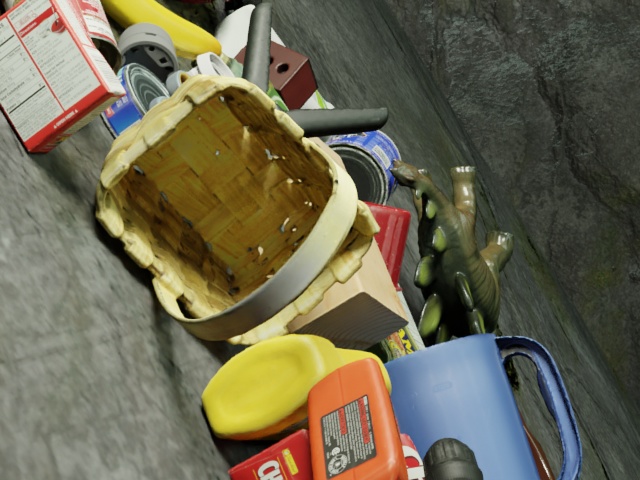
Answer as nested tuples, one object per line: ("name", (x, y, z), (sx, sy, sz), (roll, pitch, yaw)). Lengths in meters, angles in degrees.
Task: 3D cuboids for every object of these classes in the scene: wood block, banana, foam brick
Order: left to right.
("banana", (-0.173, -0.231, 0.986), (0.197, 0.069, 0.037), (50, -18, -18))
("foam brick", (-0.050, -0.175, 1.139), (0.078, 0.053, 0.051), (29, -20, 29))
("wood block", (-0.007, 0.002, 0.991), (0.090, 0.090, 0.206), (37, 26, -51))

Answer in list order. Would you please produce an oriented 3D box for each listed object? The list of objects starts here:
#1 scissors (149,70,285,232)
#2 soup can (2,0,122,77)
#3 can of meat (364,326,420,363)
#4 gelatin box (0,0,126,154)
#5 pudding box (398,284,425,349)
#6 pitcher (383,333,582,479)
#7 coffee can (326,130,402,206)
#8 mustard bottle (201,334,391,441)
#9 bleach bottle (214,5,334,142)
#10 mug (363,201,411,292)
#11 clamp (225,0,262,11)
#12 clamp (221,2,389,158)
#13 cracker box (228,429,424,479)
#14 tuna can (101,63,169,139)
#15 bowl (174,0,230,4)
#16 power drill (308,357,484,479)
("scissors", (-0.075, -0.050, 0.871), (0.202, 0.016, 0.096), (59, 27, 3))
("soup can", (-0.193, -0.162, 0.785), (0.068, 0.069, 0.102), (28, 32, -60))
("can of meat", (0.048, 0.097, 1.036), (0.083, 0.057, 0.102), (20, 40, -61))
("gelatin box", (-0.184, -0.114, 0.714), (0.089, 0.073, 0.030), (58, 15, 4))
("pudding box", (0.068, 0.079, 1.165), (0.090, 0.039, 0.113), (38, 27, -52))
("pitcher", (0.137, 0.205, 0.906), (0.144, 0.149, 0.243), (-8, 71, -36))
("coffee can", (0.037, -0.073, 1.238), (0.103, 0.103, 0.140), (56, 16, -6))
("mustard bottle", (0.000, 0.115, 0.784), (0.191, 0.096, 0.058), (25, 35, -62))
("bleach bottle", (-0.031, -0.168, 1.295), (0.250, 0.068, 0.102), (45, 22, -44))
("mug", (0.052, 0.004, 1.093), (0.117, 0.093, 0.081), (6, 96, -58))
("clamp", (-0.095, -0.297, 1.295), (0.120, 0.039, 0.171), (56, -18, 31))
("clamp", (-0.041, -0.106, 0.959), (0.164, 0.036, 0.209), (36, 58, -1))
("cracker box", (0.039, 0.219, 0.748), (0.164, 0.072, 0.213), (64, 17, 20))
("tuna can", (-0.144, -0.102, 0.880), (0.086, 0.034, 0.086), (50, 18, -23))
("bowl", (-0.166, -0.320, 1.185), (0.162, 0.055, 0.162), (51, 17, -23))
("power drill", (0.065, 0.162, 0.692), (0.187, 0.057, 0.184), (49, 17, -31))
